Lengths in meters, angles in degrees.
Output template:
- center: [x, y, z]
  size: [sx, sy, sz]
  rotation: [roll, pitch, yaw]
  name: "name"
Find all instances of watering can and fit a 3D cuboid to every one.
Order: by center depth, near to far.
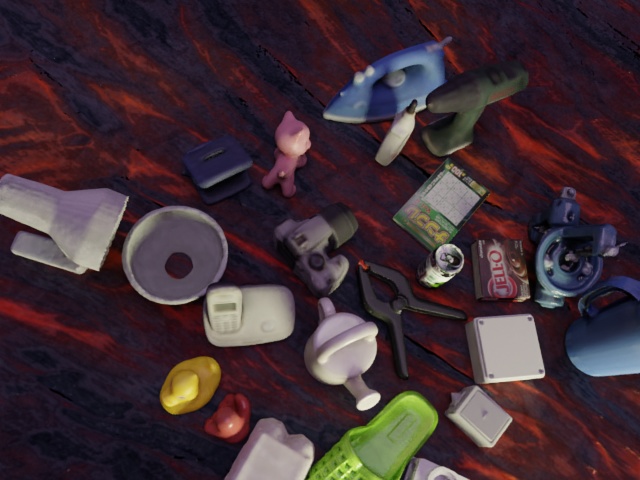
- center: [0.041, 0.169, 0.877]
  size: [0.101, 0.194, 0.173]
  rotation: [-42, 81, -19]
  name: "watering can"

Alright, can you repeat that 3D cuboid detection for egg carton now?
- center: [-0.079, 0.353, 0.861]
  size: [0.107, 0.069, 0.150]
  rotation: [30, 69, 2]
  name: "egg carton"

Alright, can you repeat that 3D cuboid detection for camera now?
- center: [0.009, 0.004, 0.979]
  size: [0.137, 0.100, 0.143]
  rotation: [-36, 79, -18]
  name: "camera"

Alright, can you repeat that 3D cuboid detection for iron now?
- center: [0.130, -0.308, 1.085]
  size: [0.259, 0.141, 0.118]
  rotation: [-23, 76, -15]
  name: "iron"

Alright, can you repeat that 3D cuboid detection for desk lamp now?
- center: [-0.387, -0.021, 0.867]
  size: [0.203, 0.213, 0.118]
  rotation: [16, 69, -3]
  name: "desk lamp"

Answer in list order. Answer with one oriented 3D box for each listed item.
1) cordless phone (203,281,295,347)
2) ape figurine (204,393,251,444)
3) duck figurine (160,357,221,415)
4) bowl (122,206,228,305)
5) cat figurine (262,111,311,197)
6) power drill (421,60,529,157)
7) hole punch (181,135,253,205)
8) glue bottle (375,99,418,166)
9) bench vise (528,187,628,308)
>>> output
- center: [-0.108, 0.103, 0.882]
  size: [0.148, 0.185, 0.094]
  rotation: [-7, 72, -11]
  name: "cordless phone"
- center: [-0.139, 0.272, 0.868]
  size: [0.078, 0.092, 0.076]
  rotation: [-19, 75, -14]
  name: "ape figurine"
- center: [-0.201, 0.220, 0.880]
  size: [0.105, 0.086, 0.077]
  rotation: [-38, 80, -18]
  name: "duck figurine"
- center: [-0.235, 0.032, 0.946]
  size: [0.167, 0.074, 0.167]
  rotation: [3, 71, -8]
  name: "bowl"
- center: [-0.055, -0.157, 1.016]
  size: [0.067, 0.117, 0.128]
  rotation: [17, 69, -2]
  name: "cat figurine"
- center: [0.262, -0.239, 1.045]
  size: [0.230, 0.208, 0.075]
  rotation: [-28, 77, -16]
  name: "power drill"
- center: [-0.182, -0.131, 1.002]
  size: [0.109, 0.091, 0.101]
  rotation: [-29, 77, -17]
  name: "hole punch"
- center: [0.146, -0.201, 1.033]
  size: [0.037, 0.173, 0.078]
  rotation: [34, 70, 4]
  name: "glue bottle"
- center: [0.426, -0.004, 0.982]
  size: [0.121, 0.219, 0.207]
  rotation: [-6, 72, -10]
  name: "bench vise"
